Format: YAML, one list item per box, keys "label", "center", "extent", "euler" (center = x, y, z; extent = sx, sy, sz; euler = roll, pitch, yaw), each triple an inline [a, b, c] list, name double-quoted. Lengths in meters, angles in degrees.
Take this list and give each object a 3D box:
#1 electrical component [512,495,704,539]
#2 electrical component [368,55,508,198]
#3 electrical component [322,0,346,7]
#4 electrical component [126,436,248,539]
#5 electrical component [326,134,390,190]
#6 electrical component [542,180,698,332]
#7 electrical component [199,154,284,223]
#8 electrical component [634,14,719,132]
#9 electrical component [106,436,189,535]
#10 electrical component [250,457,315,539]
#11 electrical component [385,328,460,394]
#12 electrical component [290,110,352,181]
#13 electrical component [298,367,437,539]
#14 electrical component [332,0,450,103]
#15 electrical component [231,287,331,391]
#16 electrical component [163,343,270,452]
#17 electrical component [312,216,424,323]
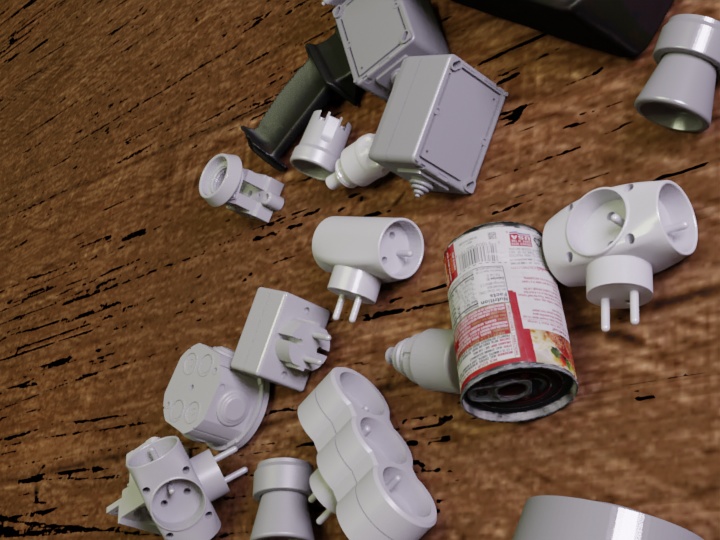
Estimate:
- label: "electrical component"
  center: [0.119, 0.148, 0.518]
  extent: [0.099, 0.099, 0.064]
  euler: [-6, 59, 47]
- label: "electrical component"
  center: [0.050, -0.097, 0.761]
  extent: [0.061, 0.062, 0.096]
  euler: [11, 78, 51]
- label: "electrical component"
  center: [0.004, -0.255, 0.885]
  extent: [0.061, 0.096, 0.061]
  euler: [-36, 75, 32]
- label: "electrical component"
  center: [-0.125, 0.162, 0.817]
  extent: [0.079, 0.077, 0.044]
  euler: [-27, 15, -12]
- label: "electrical component"
  center: [-0.003, -0.080, 0.836]
  extent: [0.061, 0.035, 0.035]
  euler: [-29, 50, 39]
- label: "electrical component"
  center: [0.147, -0.004, 0.612]
  extent: [0.077, 0.044, 0.079]
  euler: [-19, 56, 42]
- label: "electrical component"
  center: [-0.105, -0.071, 0.932]
  extent: [0.066, 0.055, 0.048]
  euler: [16, 82, 52]
- label: "electrical component"
  center: [0.190, -0.114, 0.624]
  extent: [0.045, 0.045, 0.055]
  euler: [13, 80, 51]
- label: "electrical component"
  center: [-0.166, 0.174, 0.876]
  extent: [0.081, 0.042, 0.063]
  euler: [-34, 46, 32]
- label: "electrical component"
  center: [-0.053, 0.164, 0.749]
  extent: [0.045, 0.045, 0.055]
  euler: [-26, 51, 38]
- label: "electrical component"
  center: [0.047, 0.058, 0.696]
  extent: [0.078, 0.040, 0.040]
  euler: [0, 70, 49]
- label: "electrical component"
  center: [-0.031, -0.102, 0.877]
  extent: [0.040, 0.040, 0.046]
  euler: [3, 67, 50]
- label: "electrical component"
  center: [-0.008, 0.136, 0.705]
  extent: [0.073, 0.052, 0.138]
  euler: [-48, 40, 19]
- label: "electrical component"
  center: [0.029, -0.174, 0.837]
  extent: [0.062, 0.061, 0.096]
  euler: [-35, 54, 29]
- label: "electrical component"
  center: [-0.049, 0.054, 0.803]
  extent: [0.077, 0.047, 0.065]
  euler: [9, 76, 51]
- label: "electrical component"
  center: [-0.113, 0.100, 0.849]
  extent: [0.080, 0.051, 0.080]
  euler: [-26, 52, 38]
- label: "electrical component"
  center: [0.000, 0.000, 0.780]
  extent: [0.077, 0.044, 0.079]
  euler: [5, 74, 50]
